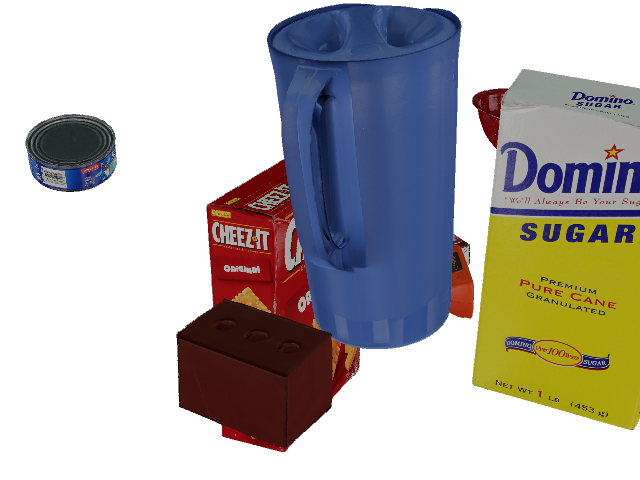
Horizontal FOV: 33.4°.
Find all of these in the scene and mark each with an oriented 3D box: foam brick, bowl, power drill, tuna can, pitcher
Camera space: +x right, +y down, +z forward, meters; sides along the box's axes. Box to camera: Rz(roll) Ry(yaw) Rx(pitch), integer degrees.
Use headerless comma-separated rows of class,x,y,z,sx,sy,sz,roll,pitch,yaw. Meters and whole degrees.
foam brick,-0.038,0.076,0.623,0.078,0.051,0.052,16,28,25
bowl,0.246,-0.124,1.196,0.162,0.055,0.162,5,23,-2
power drill,0.079,0.057,1.229,0.187,0.057,0.184,-1,28,-1
tuna can,-0.243,-0.086,1.047,0.086,0.034,0.086,2,42,-2
pitcher,0.033,-0.040,0.777,0.149,0.243,0.145,-13,29,-14

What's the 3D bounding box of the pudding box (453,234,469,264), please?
pudding box,0.154,0.018,1.595,0.113,0.039,0.090,-17,26,-20

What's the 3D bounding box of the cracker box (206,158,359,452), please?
cracker box,-0.024,0.048,0.926,0.072,0.214,0.164,10,24,24

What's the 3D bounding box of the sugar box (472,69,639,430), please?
sugar box,0.132,0.008,0.544,0.093,0.176,0.048,13,37,21
